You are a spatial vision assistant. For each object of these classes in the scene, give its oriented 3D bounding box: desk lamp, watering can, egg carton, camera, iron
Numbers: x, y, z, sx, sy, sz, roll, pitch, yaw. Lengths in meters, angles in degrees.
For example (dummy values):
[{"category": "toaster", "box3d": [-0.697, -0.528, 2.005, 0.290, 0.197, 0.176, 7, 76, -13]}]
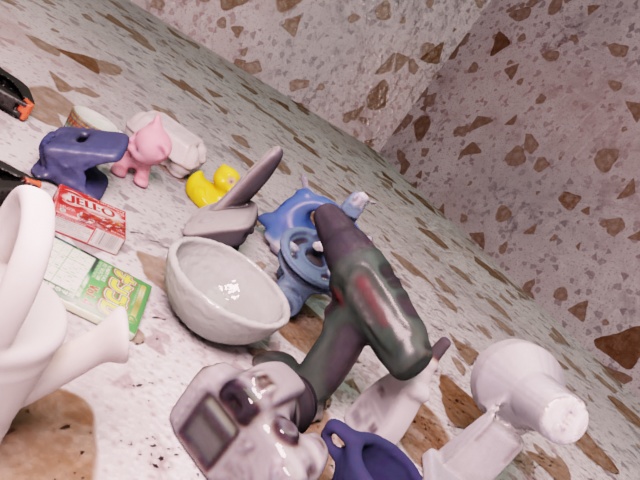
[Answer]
[{"category": "desk lamp", "box3d": [0.233, 0.243, 0.717, 0.118, 0.213, 0.203, 36, 16, -3]}, {"category": "watering can", "box3d": [-0.209, 0.052, 0.366, 0.100, 0.194, 0.173, 46, 18, 28]}, {"category": "egg carton", "box3d": [-0.285, -0.181, 1.068, 0.150, 0.069, 0.107, 35, 16, -5]}, {"category": "camera", "box3d": [-0.042, 0.173, 0.545, 0.143, 0.100, 0.137, 44, 18, 22]}, {"category": "iron", "box3d": [0.018, 0.003, 1.060, 0.258, 0.141, 0.119, 39, 16, 6]}]

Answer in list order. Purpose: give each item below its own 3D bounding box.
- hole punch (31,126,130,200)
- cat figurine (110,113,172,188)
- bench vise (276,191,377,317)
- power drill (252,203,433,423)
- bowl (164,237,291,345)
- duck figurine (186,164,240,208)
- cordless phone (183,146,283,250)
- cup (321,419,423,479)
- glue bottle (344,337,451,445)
[{"category": "hole punch", "box3d": [-0.323, -0.119, 0.781, 0.101, 0.091, 0.108, 30, 18, -23]}, {"category": "cat figurine", "box3d": [-0.277, -0.151, 0.917, 0.067, 0.117, 0.127, 28, 19, -28]}, {"category": "bench vise", "box3d": [-0.001, -0.003, 0.895, 0.122, 0.219, 0.207, 31, 17, -20]}, {"category": "power drill", "box3d": [0.015, 0.097, 0.678, 0.229, 0.208, 0.076, 47, 19, 30]}, {"category": "bowl", "box3d": [-0.123, 0.073, 0.696, 0.168, 0.074, 0.167, 34, 17, -11]}, {"category": "duck figurine", "box3d": [-0.181, -0.096, 1.019, 0.104, 0.086, 0.078, 40, 17, 11]}, {"category": "cordless phone", "box3d": [-0.123, -0.064, 0.876, 0.094, 0.185, 0.147, 32, 17, -15]}, {"category": "cup", "box3d": [0.029, 0.235, 0.533, 0.117, 0.095, 0.092, 42, 17, 16]}, {"category": "glue bottle", "box3d": [0.098, 0.181, 0.681, 0.037, 0.173, 0.078, 28, 18, -28]}]
